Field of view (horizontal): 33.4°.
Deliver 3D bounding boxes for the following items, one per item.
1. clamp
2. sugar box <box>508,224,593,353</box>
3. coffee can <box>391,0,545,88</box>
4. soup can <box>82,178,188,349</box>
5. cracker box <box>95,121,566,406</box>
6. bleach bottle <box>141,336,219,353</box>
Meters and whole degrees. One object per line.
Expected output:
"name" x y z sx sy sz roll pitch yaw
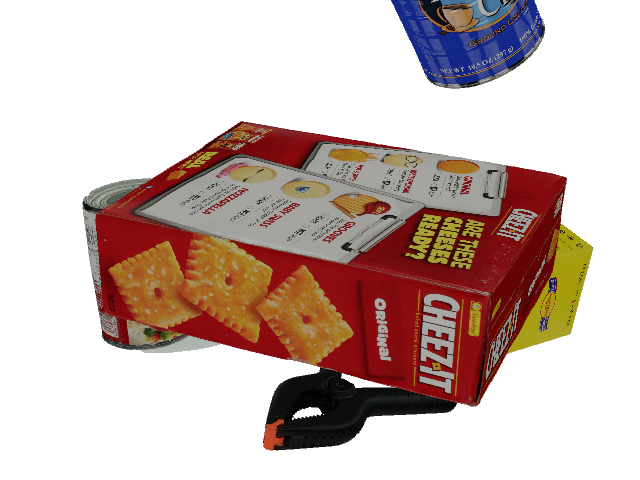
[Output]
"clamp" 0.028 0.159 1.059 0.165 0.036 0.209 23 31 27
"sugar box" 0.133 0.051 0.860 0.175 0.093 0.048 -15 37 -29
"coffee can" 0.101 -0.203 0.815 0.103 0.102 0.140 0 -44 37
"soup can" -0.125 0.015 0.739 0.068 0.102 0.068 -4 21 1
"cracker box" 0.011 0.003 0.593 0.214 0.072 0.164 12 28 21
"bleach bottle" -0.158 0.020 1.088 0.102 0.068 0.251 -4 28 -16
